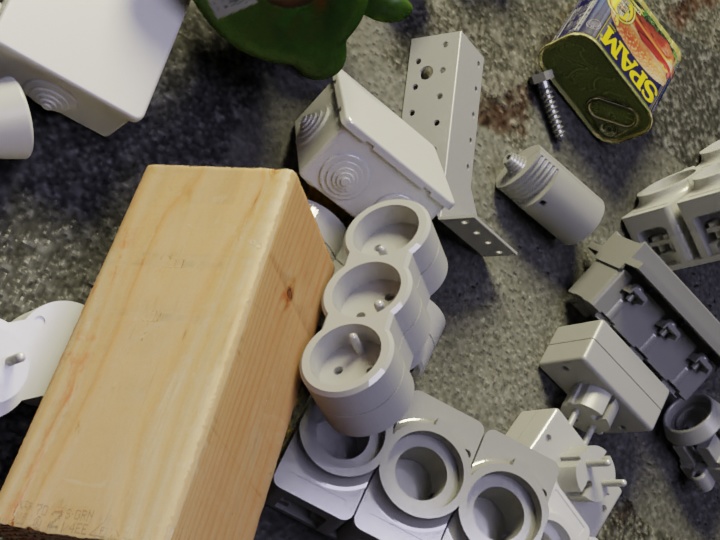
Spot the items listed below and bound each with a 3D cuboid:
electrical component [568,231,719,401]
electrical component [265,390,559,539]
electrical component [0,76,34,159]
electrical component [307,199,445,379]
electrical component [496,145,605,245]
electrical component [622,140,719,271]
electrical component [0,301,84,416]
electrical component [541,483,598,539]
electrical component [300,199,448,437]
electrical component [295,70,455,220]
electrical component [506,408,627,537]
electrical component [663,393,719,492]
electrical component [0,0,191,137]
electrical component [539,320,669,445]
[{"bbox_3d":[0.219,0.037,0.807,0.121,0.079,0.063,43,89,-20],"label":"electrical component"},{"bbox_3d":[0.030,0.124,0.630,0.150,0.061,0.089,28,63,-2],"label":"electrical component"},{"bbox_3d":[-0.208,-0.073,0.555,0.065,0.044,0.044,-16,89,-31],"label":"electrical component"},{"bbox_3d":[0.000,0.000,0.675,0.138,0.052,0.073,41,57,-21],"label":"electrical component"},{"bbox_3d":[0.136,-0.058,0.787,0.081,0.043,0.043,36,62,-23],"label":"electrical component"},{"bbox_3d":[0.310,-0.069,0.871,0.186,0.105,0.060,-31,98,-35],"label":"electrical component"},{"bbox_3d":[-0.185,0.048,0.524,0.138,0.074,0.052,-11,86,-36],"label":"electrical component"},{"bbox_3d":[0.130,0.224,0.711,0.089,0.062,0.150,-45,106,-33],"label":"electrical component"},{"bbox_3d":[0.015,0.034,0.602,0.073,0.052,0.138,64,34,-43],"label":"electrical component"},{"bbox_3d":[0.006,-0.068,0.672,0.100,0.048,0.099,37,21,-23],"label":"electrical component"},{"bbox_3d":[0.147,0.139,0.732,0.083,0.076,0.047,51,57,-15],"label":"electrical component"},{"bbox_3d":[0.267,0.129,0.837,0.055,0.048,0.066,52,56,-23],"label":"electrical component"},{"bbox_3d":[-0.155,-0.133,0.599,0.100,0.048,0.099,28,65,-27],"label":"electrical component"},{"bbox_3d":[0.169,0.092,0.775,0.083,0.047,0.075,45,59,-19],"label":"electrical component"}]
